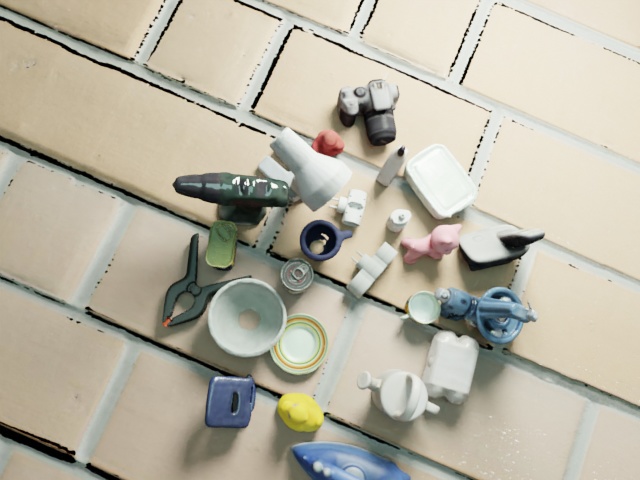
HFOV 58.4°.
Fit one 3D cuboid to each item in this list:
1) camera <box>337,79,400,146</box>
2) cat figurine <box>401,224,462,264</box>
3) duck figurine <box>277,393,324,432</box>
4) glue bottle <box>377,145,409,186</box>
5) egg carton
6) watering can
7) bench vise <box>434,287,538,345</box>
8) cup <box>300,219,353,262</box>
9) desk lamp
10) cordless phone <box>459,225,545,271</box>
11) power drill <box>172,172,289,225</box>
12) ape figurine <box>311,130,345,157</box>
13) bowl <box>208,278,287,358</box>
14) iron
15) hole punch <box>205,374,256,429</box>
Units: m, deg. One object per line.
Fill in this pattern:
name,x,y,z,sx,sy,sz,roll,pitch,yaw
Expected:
camera,0.121,-0.293,1.331,0.143,0.101,0.137,-9,80,-6
cat figurine,0.253,0.006,1.277,0.128,0.117,0.067,-12,81,-6
duck figurine,-0.040,0.367,1.206,0.104,0.086,0.077,28,79,2
glue bottle,0.169,-0.177,1.276,0.037,0.173,0.078,34,79,3
egg carton,0.285,0.277,1.254,0.107,0.069,0.150,15,79,-1
watering can,0.161,0.320,1.174,0.173,0.194,0.101,0,79,-4
bench vise,0.350,0.157,1.204,0.207,0.219,0.121,2,79,-3
cup,0.012,0.005,1.271,0.118,0.095,0.092,-14,81,-6
desk lamp,-0.039,-0.149,1.235,0.203,0.213,0.118,42,80,4
cordless phone,0.396,0.004,1.253,0.147,0.185,0.094,-16,81,-7
power drill,-0.181,-0.089,1.217,0.229,0.208,0.075,0,79,-4
ape figurine,0.019,-0.223,1.315,0.078,0.092,0.076,8,79,-2
bowl,-0.156,0.169,1.239,0.167,0.074,0.167,1,80,-4
iron,0.059,0.485,1.163,0.258,0.141,0.119,22,79,0
hole punch,-0.186,0.336,1.198,0.101,0.091,0.109,5,79,-3
